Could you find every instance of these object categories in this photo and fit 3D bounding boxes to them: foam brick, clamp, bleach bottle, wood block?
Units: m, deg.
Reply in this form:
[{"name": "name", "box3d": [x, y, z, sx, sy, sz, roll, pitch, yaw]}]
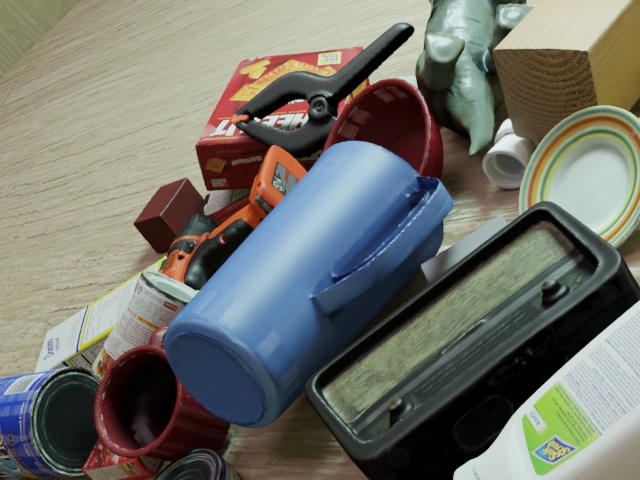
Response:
[{"name": "foam brick", "box3d": [-0.183, -0.030, 1.323, 0.051, 0.053, 0.078, -16, 31, 37]}, {"name": "clamp", "box3d": [0.010, -0.127, 1.117, 0.210, 0.036, 0.164, -12, 76, 17]}, {"name": "bleach bottle", "box3d": [0.168, 0.106, 0.638, 0.251, 0.068, 0.102, -37, 25, 5]}, {"name": "wood block", "box3d": [0.248, -0.181, 0.942, 0.090, 0.091, 0.205, 9, 44, 40]}]

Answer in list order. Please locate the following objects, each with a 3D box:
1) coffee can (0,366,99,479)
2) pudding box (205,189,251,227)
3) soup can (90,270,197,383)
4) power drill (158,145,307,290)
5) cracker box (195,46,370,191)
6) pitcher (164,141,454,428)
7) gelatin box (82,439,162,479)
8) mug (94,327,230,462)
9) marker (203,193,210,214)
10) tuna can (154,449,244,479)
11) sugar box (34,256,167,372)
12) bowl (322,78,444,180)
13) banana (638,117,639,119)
[{"name": "coffee can", "box3d": [-0.275, 0.179, 1.030, 0.141, 0.102, 0.102, -13, 34, 40]}, {"name": "pudding box", "box3d": [-0.086, -0.061, 1.268, 0.090, 0.039, 0.113, -25, 30, 19]}, {"name": "soup can", "box3d": [-0.154, 0.086, 0.959, 0.102, 0.068, 0.069, -61, 25, 7]}, {"name": "power drill", "box3d": [-0.094, -0.013, 1.123, 0.188, 0.057, 0.184, -43, 21, 25]}, {"name": "cracker box", "box3d": [-0.038, -0.146, 1.254, 0.164, 0.072, 0.213, -3, 35, 16]}, {"name": "pitcher", "box3d": [-0.005, 0.032, 0.854, 0.145, 0.149, 0.242, 27, 49, 19]}, {"name": "gelatin box", "box3d": [-0.168, 0.179, 0.977, 0.073, 0.030, 0.089, -18, 32, 34]}, {"name": "mug", "box3d": [-0.128, 0.132, 0.903, 0.093, 0.081, 0.117, -12, 65, 29]}, {"name": "marker", "box3d": [-0.133, -0.024, 1.286, 0.020, 0.020, 0.121, -30, 26, 14]}, {"name": "tuna can", "box3d": [-0.102, 0.208, 0.841, 0.086, 0.033, 0.086, -29, 27, 17]}, {"name": "sugar box", "box3d": [-0.230, 0.098, 1.178, 0.176, 0.048, 0.093, -33, 26, 16]}, {"name": "bowl", "box3d": [0.067, -0.070, 1.022, 0.162, 0.055, 0.162, -25, 57, 45]}, {"name": "banana", "box3d": [0.278, -0.103, 0.876, 0.197, 0.037, 0.070, -45, 27, -16]}]
